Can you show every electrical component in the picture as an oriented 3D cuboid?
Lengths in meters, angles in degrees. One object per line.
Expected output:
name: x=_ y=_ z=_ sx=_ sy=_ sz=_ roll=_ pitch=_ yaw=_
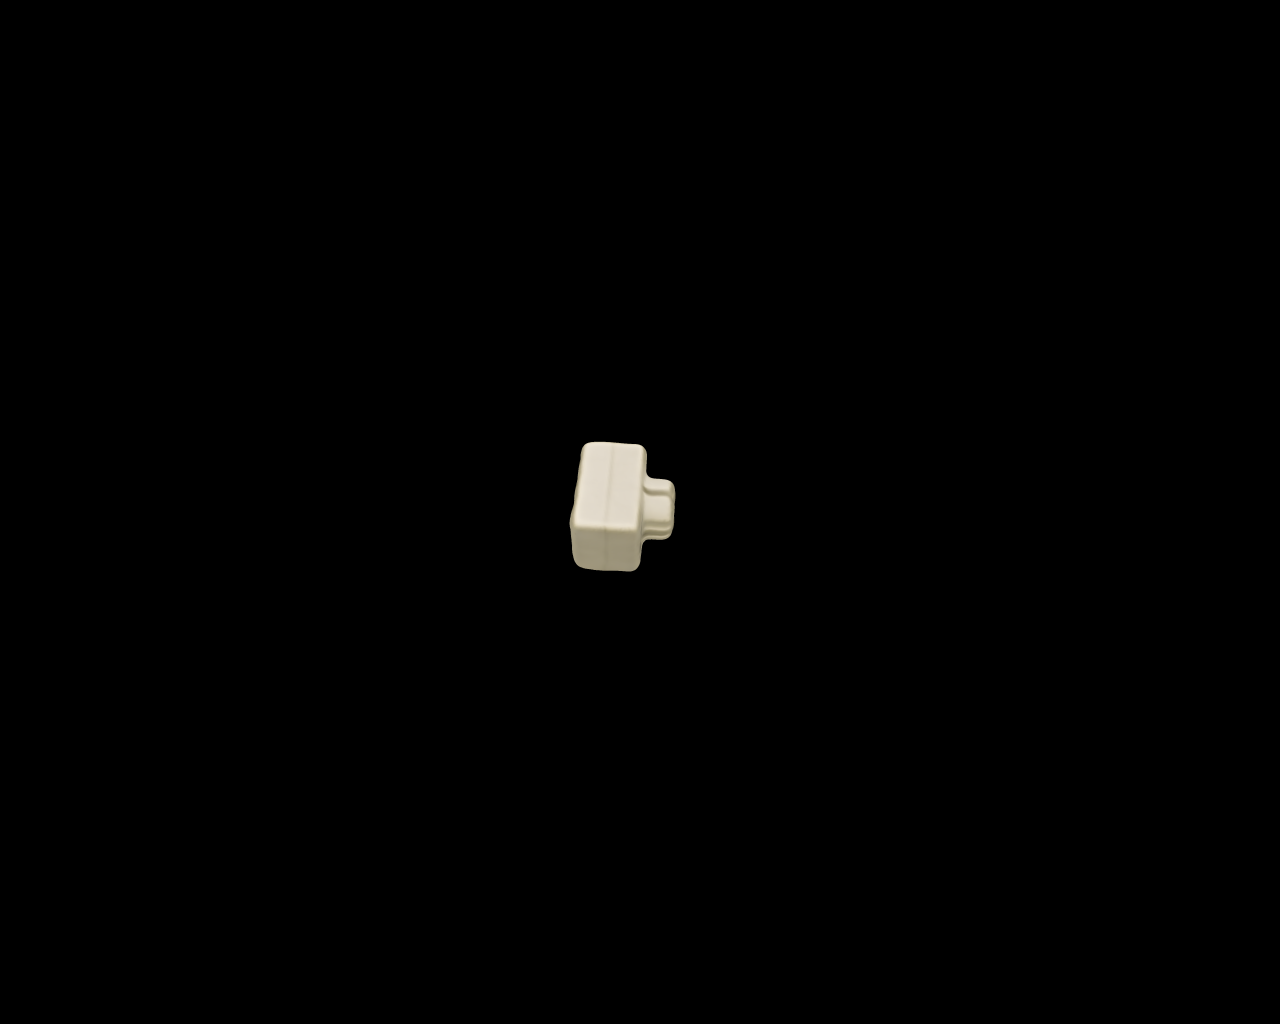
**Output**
electrical component: x=0.001 y=-0.003 z=0.650 sx=0.077 sy=0.066 sz=0.047 roll=3 pitch=-36 yaw=2
